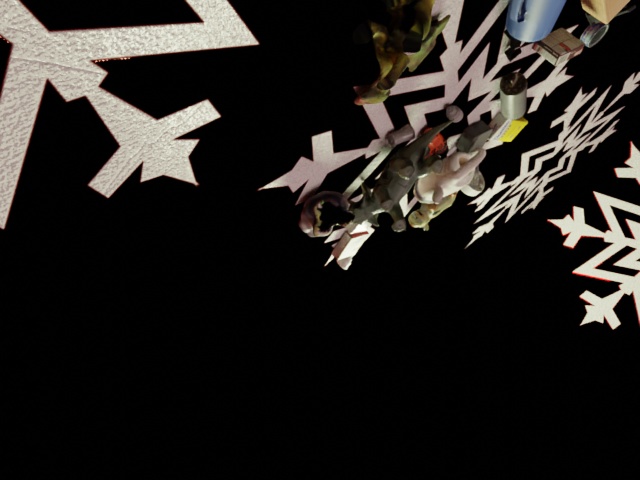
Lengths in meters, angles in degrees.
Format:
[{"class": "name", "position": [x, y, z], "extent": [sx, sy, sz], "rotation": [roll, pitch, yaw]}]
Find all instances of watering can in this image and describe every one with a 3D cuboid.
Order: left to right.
[{"class": "watering can", "position": [0.364, -0.175, 1.537], "extent": [0.353, 0.104, 0.221], "rotation": [-40, -175, -36]}]

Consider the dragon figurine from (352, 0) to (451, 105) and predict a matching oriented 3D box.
[{"class": "dragon figurine", "position": [0.188, -0.417, 1.002], "extent": [0.403, 0.123, 0.246], "rotation": [-50, 172, 29]}]

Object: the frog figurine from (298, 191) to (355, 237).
[{"class": "frog figurine", "position": [0.004, -0.068, 1.360], "extent": [0.138, 0.122, 0.160], "rotation": [-44, -166, -10]}]
